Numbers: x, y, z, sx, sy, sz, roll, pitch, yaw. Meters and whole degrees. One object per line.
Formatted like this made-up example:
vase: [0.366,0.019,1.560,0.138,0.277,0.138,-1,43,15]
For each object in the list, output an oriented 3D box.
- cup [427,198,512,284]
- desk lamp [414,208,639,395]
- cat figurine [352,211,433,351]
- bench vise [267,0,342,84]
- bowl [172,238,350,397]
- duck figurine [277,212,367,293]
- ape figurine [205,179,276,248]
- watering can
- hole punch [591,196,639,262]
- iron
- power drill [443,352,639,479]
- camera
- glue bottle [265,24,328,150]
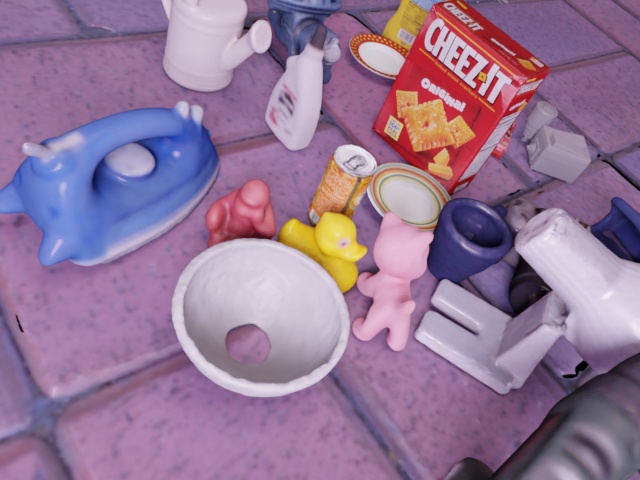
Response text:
cup: [0.180,0.004,0.709,0.091,0.095,0.118,45,49,17]
desk lamp: [0.238,0.074,0.592,0.203,0.213,0.118,31,46,4]
cat figurine: [0.086,0.037,0.625,0.067,0.117,0.128,14,47,-11]
bench vise: [0.001,-0.359,0.856,0.122,0.219,0.207,-22,63,-36]
bowl: [-0.060,0.083,0.552,0.168,0.074,0.167,12,48,-14]
duck figurine: [0.006,0.002,0.642,0.104,0.086,0.078,34,47,7]
ape figurine: [-0.080,-0.030,0.628,0.078,0.092,0.076,32,46,5]
watering can: [-0.141,-0.303,0.764,0.173,0.194,0.101,22,46,-4]
hole punch: [0.464,-0.008,0.845,0.101,0.091,0.108,-8,55,-28]
iron: [-0.191,-0.084,0.592,0.118,0.141,0.259,42,48,15]
power drill: [0.173,0.192,0.467,0.230,0.208,0.075,-27,65,-38]
camera: [0.280,0.026,0.730,0.143,0.100,0.137,35,47,8]
glue bottle: [-0.023,-0.202,0.744,0.037,0.173,0.078,-25,64,-37]
